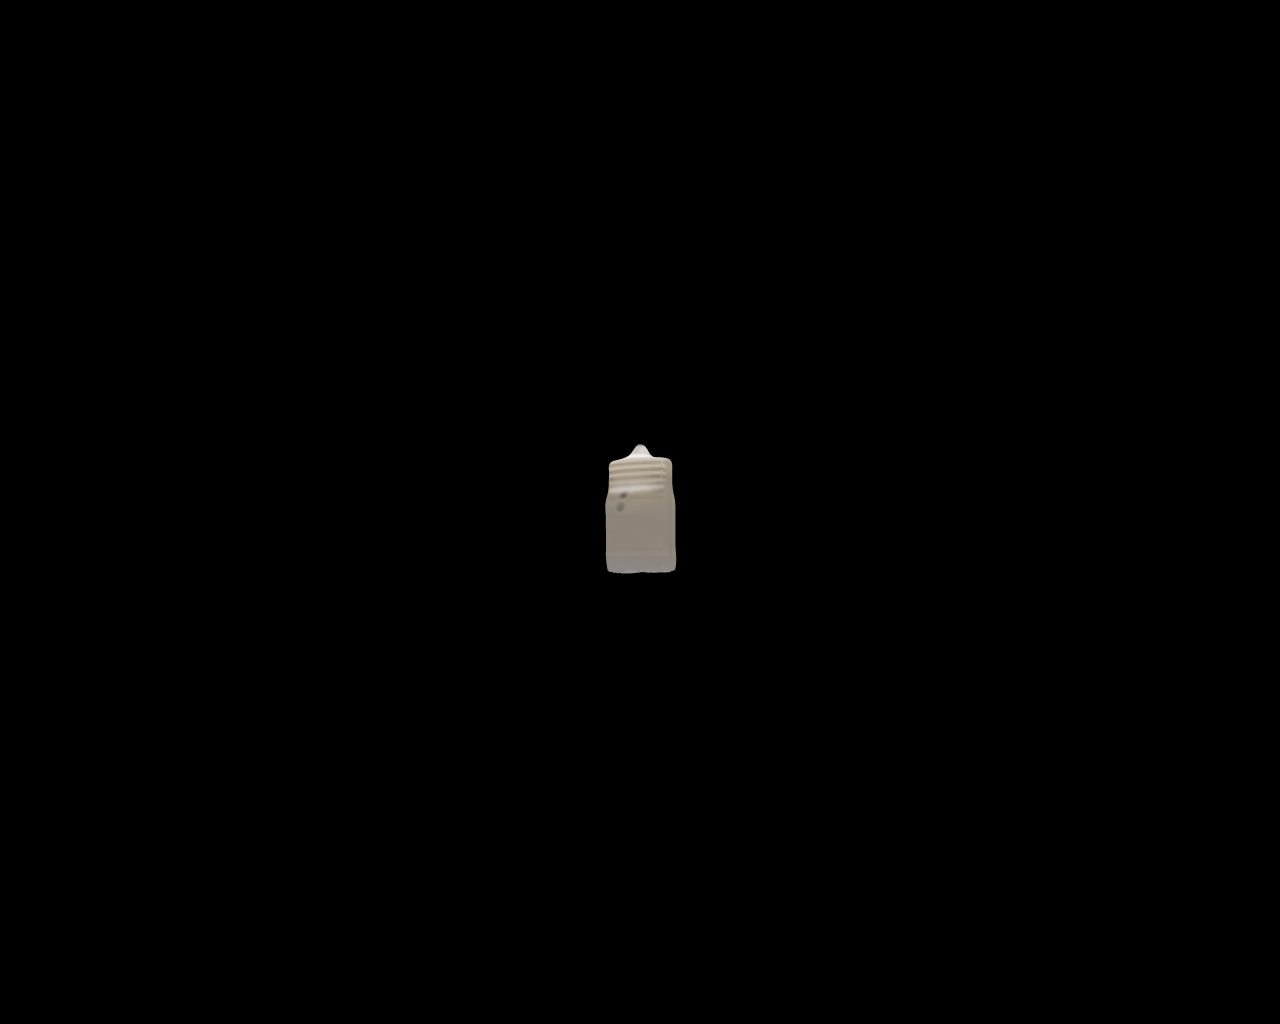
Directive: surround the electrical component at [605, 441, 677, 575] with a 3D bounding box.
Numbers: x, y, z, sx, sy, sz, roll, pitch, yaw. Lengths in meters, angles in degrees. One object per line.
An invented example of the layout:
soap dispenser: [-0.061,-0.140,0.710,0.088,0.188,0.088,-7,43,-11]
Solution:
electrical component: [0.001,-0.003,0.650,0.043,0.081,0.043,0,-5,0]
